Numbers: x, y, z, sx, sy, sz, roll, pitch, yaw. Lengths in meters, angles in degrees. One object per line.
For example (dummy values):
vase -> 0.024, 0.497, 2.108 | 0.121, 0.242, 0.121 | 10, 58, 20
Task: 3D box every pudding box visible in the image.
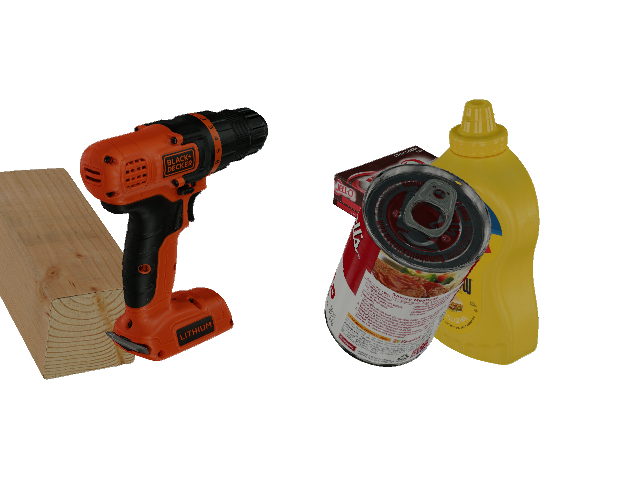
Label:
pudding box -> 0.082, -0.046, 1.021 | 0.113, 0.039, 0.090 | -20, 40, -37

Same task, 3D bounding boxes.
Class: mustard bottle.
mustard bottle -> 0.116, -0.010, 0.781 | 0.058, 0.192, 0.096 | -21, 30, -31

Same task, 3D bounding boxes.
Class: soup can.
soup can -> 0.045, 0.016, 0.579 | 0.068, 0.068, 0.102 | 0, -35, -14

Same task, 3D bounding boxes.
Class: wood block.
wood block -> -0.250, 0.024, 1.005 | 0.090, 0.091, 0.206 | -7, 38, -33

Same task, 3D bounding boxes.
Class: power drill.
power drill -> -0.111, -0.010, 0.868 | 0.057, 0.188, 0.184 | 16, 26, 38
